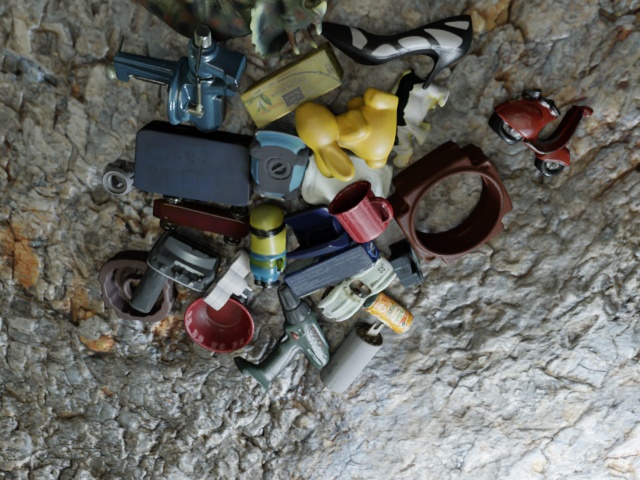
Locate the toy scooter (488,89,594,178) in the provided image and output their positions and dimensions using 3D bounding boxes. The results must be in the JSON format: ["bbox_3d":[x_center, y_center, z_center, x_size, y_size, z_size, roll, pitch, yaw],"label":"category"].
[{"bbox_3d":[0.403,-0.207,0.959,0.184,0.075,0.135,34,116,-16],"label":"toy scooter"}]

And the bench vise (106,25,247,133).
[{"bbox_3d":[-0.252,-0.281,0.925,0.241,0.129,0.223,13,161,-2],"label":"bench vise"}]

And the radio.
[{"bbox_3d":[-0.241,-0.150,1.050,0.230,0.073,0.131,8,118,-1],"label":"radio"}]

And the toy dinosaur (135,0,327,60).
[{"bbox_3d":[-0.178,-0.393,0.893,0.405,0.131,0.191,2,118,11],"label":"toy dinosaur"}]

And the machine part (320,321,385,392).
[{"bbox_3d":[0.071,0.273,1.247,0.079,0.079,0.243,29,118,-11],"label":"machine part"}]

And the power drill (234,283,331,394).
[{"bbox_3d":[-0.092,0.231,1.213,0.207,0.086,0.231,-42,119,-11],"label":"power drill"}]

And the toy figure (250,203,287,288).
[{"bbox_3d":[-0.106,0.013,1.105,0.082,0.089,0.180,5,106,-3],"label":"toy figure"}]

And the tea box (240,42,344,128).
[{"bbox_3d":[-0.047,-0.274,0.950,0.170,0.098,0.068,-24,112,19],"label":"tea box"}]

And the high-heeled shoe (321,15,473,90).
[{"bbox_3d":[0.130,-0.358,0.910,0.249,0.086,0.145,28,95,1],"label":"high-heeled shoe"}]

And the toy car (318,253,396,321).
[{"bbox_3d":[0.079,0.105,1.167,0.073,0.056,0.201,40,114,-16],"label":"toy car"}]

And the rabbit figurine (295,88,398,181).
[{"bbox_3d":[0.035,-0.186,0.937,0.173,0.122,0.162,3,101,-24],"label":"rabbit figurine"}]

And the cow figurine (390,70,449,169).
[{"bbox_3d":[0.156,-0.217,0.978,0.098,0.068,0.167,26,114,-2],"label":"cow figurine"}]

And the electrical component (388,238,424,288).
[{"bbox_3d":[0.178,0.056,1.097,0.048,0.119,0.074,-25,116,17],"label":"electrical component"}]

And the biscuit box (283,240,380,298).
[{"bbox_3d":[0.024,0.052,1.125,0.203,0.059,0.062,-24,113,27],"label":"biscuit box"}]

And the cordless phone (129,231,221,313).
[{"bbox_3d":[-0.308,0.086,1.136,0.146,0.089,0.184,29,90,-12],"label":"cordless phone"}]

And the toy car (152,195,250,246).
[{"bbox_3d":[-0.243,-0.049,1.115,0.202,0.053,0.089,13,128,-6],"label":"toy car"}]

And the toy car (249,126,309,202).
[{"bbox_3d":[-0.072,-0.155,1.012,0.109,0.103,0.161,11,135,2],"label":"toy car"}]

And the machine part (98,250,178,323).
[{"bbox_3d":[-0.409,0.104,1.212,0.179,0.056,0.179,2,118,5],"label":"machine part"}]

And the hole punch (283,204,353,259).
[{"bbox_3d":[-0.002,-0.003,1.066,0.142,0.092,0.115,-19,153,28],"label":"hole punch"}]

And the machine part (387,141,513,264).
[{"bbox_3d":[0.244,-0.065,1.012,0.201,0.087,0.201,-33,121,8],"label":"machine part"}]
